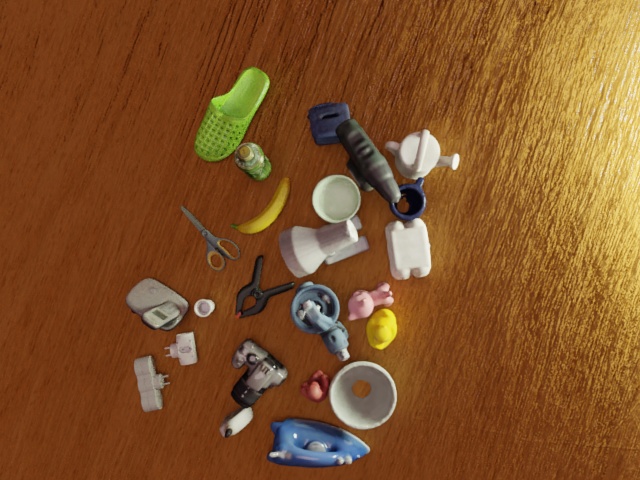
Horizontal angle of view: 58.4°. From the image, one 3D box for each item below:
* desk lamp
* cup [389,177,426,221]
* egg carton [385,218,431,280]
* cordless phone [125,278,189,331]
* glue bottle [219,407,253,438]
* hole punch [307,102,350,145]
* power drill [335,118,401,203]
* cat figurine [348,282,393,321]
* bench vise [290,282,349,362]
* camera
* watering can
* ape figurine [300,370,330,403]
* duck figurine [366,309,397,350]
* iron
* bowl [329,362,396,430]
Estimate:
[{"bbox_3d":[0.013,0.005,1.382,0.203,0.213,0.118,-21,87,1],"label":"desk lamp"},{"bbox_3d":[0.222,-0.103,1.439,0.091,0.095,0.118,30,89,3],"label":"cup"},{"bbox_3d":[0.223,0.023,1.447,0.107,0.069,0.150,-9,88,2],"label":"egg carton"},{"bbox_3d":[-0.414,0.164,1.403,0.147,0.185,0.094,31,89,3],"label":"cordless phone"},{"bbox_3d":[-0.211,0.451,1.393,0.078,0.173,0.037,-29,87,1],"label":"glue bottle"},{"bbox_3d":[0.023,-0.301,1.453,0.108,0.091,0.101,-10,88,2],"label":"hole punch"},{"bbox_3d":[0.118,-0.179,1.388,0.075,0.208,0.229,-34,87,1],"label":"power drill"},{"bbox_3d":[0.121,0.153,1.422,0.128,0.118,0.067,-21,87,1],"label":"cat figurine"},{"bbox_3d":[0.014,0.191,1.372,0.207,0.220,0.121,40,90,3],"label":"bench vise"},{"bbox_3d":[-0.173,0.342,1.432,0.143,0.101,0.137,39,90,3],"label":"camera"},{"bbox_3d":[0.248,-0.212,1.392,0.173,0.194,0.101,-6,88,2],"label":"watering can"},{"bbox_3d":[-0.012,0.373,1.431,0.078,0.092,0.076,-8,88,2],"label":"ape figurine"},{"bbox_3d":[0.156,0.226,1.434,0.077,0.086,0.105,16,89,2],"label":"duck figurine"},{"bbox_3d":[-0.003,0.518,1.401,0.258,0.141,0.119,5,88,2],"label":"iron"},{"bbox_3d":[0.106,0.383,1.436,0.167,0.075,0.167,0,88,2],"label":"bowl"}]
